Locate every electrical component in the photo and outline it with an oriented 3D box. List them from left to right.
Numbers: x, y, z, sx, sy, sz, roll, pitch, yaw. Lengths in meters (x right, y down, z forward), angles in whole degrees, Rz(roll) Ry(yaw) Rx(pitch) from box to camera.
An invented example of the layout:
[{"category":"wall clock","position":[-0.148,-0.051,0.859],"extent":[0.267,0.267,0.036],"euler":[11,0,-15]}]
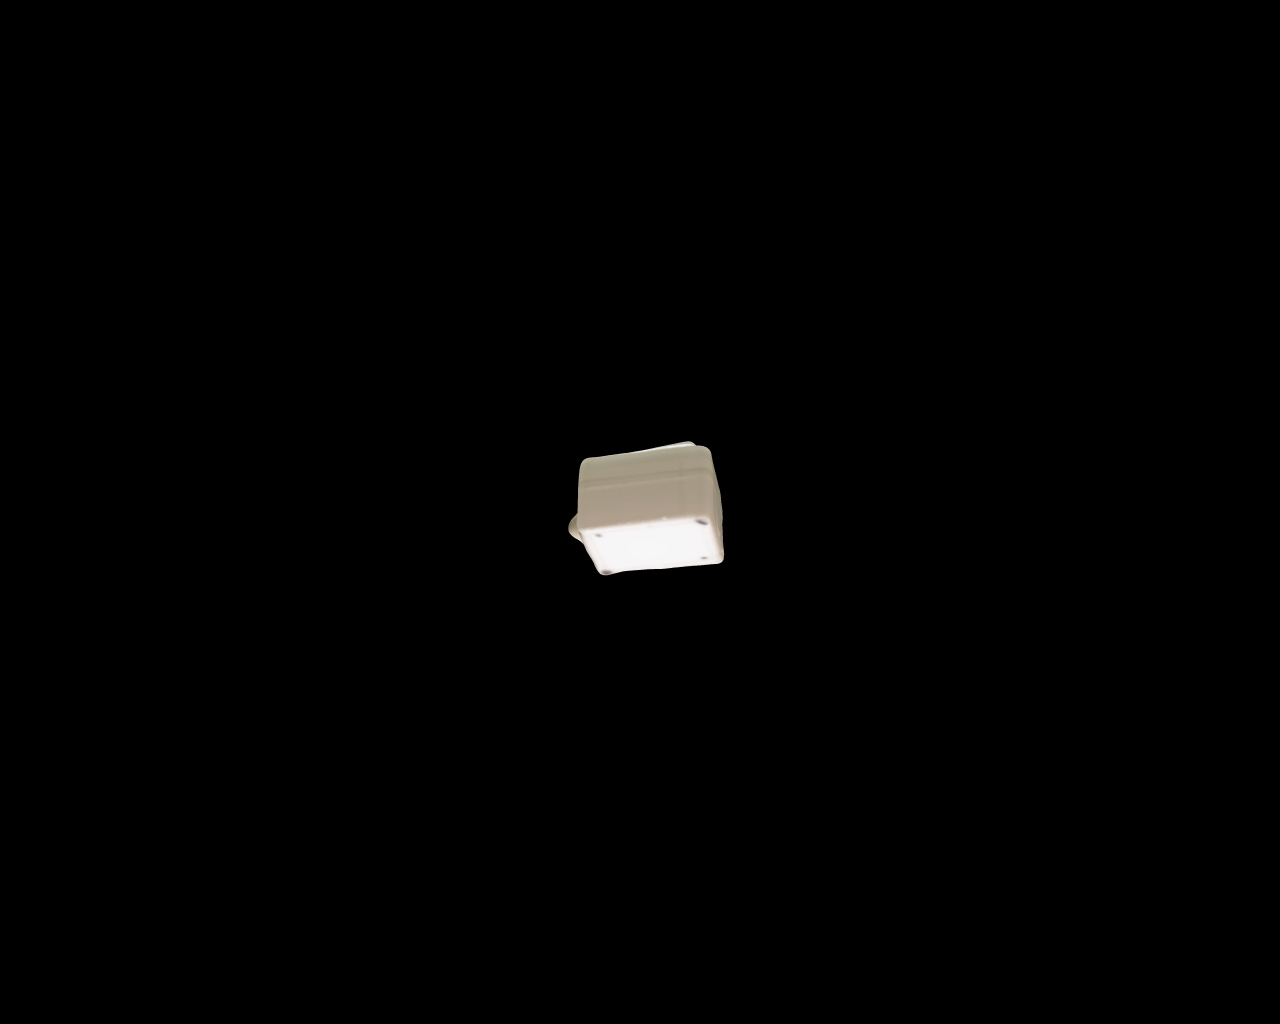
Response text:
[{"category":"electrical component","position":[0.001,-0.003,0.650],"extent":[0.096,0.061,0.061],"euler":[-6,-32,9]}]
